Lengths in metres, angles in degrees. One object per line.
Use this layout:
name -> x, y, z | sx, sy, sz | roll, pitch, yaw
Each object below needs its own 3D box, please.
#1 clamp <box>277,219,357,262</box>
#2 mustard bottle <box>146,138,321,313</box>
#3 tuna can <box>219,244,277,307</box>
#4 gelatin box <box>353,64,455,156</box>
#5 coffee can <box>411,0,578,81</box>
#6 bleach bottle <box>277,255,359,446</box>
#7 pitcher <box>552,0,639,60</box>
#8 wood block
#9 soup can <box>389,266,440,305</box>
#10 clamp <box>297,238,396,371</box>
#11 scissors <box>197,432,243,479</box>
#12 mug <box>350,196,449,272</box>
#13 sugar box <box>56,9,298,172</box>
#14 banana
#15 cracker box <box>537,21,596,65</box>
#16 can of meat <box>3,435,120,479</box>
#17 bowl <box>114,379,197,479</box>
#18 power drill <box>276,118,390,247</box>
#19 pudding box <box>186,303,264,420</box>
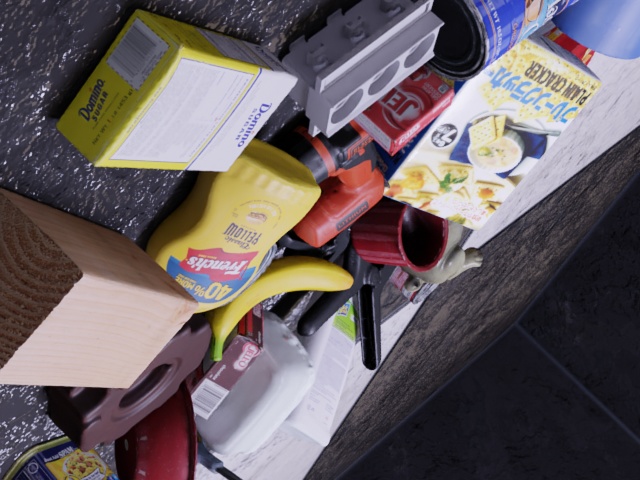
clamp -> -0.008, 0.001, 1.174 | 0.120, 0.039, 0.172 | -19, 156, -23
mustard bottle -> -0.090, 0.004, 0.894 | 0.096, 0.058, 0.192 | 21, 119, -38
tuna can -> -0.084, 0.023, 1.035 | 0.086, 0.034, 0.086 | -41, 164, -15
gelatin box -> 0.058, -0.128, 0.913 | 0.073, 0.089, 0.030 | -41, 164, -15
coffee can -> 0.147, -0.213, 0.901 | 0.140, 0.103, 0.103 | -38, 163, -24
bleach bottle -> 0.011, 0.122, 1.333 | 0.102, 0.068, 0.250 | 45, 61, -52
pitcher -> 0.347, -0.315, 1.099 | 0.149, 0.145, 0.243 | -26, 153, -47
wood block -> -0.175, 0.040, 0.735 | 0.091, 0.090, 0.206 | -50, 165, 2
soup can -> 0.113, 0.028, 1.428 | 0.068, 0.102, 0.068 | -41, 164, -15
clamp -> 0.057, 0.051, 1.301 | 0.164, 0.036, 0.210 | 43, 65, -48
scissors -> -0.140, 0.254, 1.226 | 0.096, 0.202, 0.016 | 12, 105, -44
mug -> 0.086, -0.022, 1.232 | 0.093, 0.082, 0.117 | -38, 119, -38
sugar box -> -0.088, -0.093, 0.709 | 0.093, 0.048, 0.176 | -50, 167, 15
banana -> -0.050, 0.054, 1.114 | 0.197, 0.069, 0.037 | -27, -162, -33
cracker box -> 0.257, -0.191, 1.300 | 0.164, 0.072, 0.214 | -40, 165, -17
can of meat -> -0.254, 0.248, 1.079 | 0.057, 0.084, 0.102 | -51, 164, 18
bowl -> -0.180, 0.217, 1.131 | 0.055, 0.162, 0.162 | 2, 140, -25
power drill -> 0.005, -0.061, 1.009 | 0.184, 0.057, 0.188 | -37, 164, -13
pudding box -> -0.105, 0.124, 1.156 | 0.114, 0.039, 0.090 | -49, -161, 21
